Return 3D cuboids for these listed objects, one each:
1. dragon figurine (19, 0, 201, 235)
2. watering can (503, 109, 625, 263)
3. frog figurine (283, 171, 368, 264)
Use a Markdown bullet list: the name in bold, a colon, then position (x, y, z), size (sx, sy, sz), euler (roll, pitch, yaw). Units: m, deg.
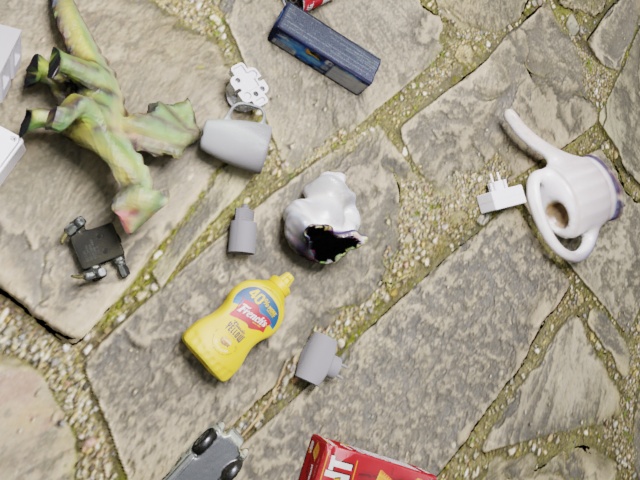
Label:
- **dragon figurine**: position (-0.298, -0.205, 0.776), size (0.241, 0.120, 0.418), euler (16, 56, -40)
- **watering can**: position (0.516, -0.130, 1.088), size (0.226, 0.103, 0.348), euler (-17, 88, -25)
- **frog figurine**: position (0.003, -0.044, 0.878), size (0.137, 0.120, 0.163), euler (0, 45, -14)
